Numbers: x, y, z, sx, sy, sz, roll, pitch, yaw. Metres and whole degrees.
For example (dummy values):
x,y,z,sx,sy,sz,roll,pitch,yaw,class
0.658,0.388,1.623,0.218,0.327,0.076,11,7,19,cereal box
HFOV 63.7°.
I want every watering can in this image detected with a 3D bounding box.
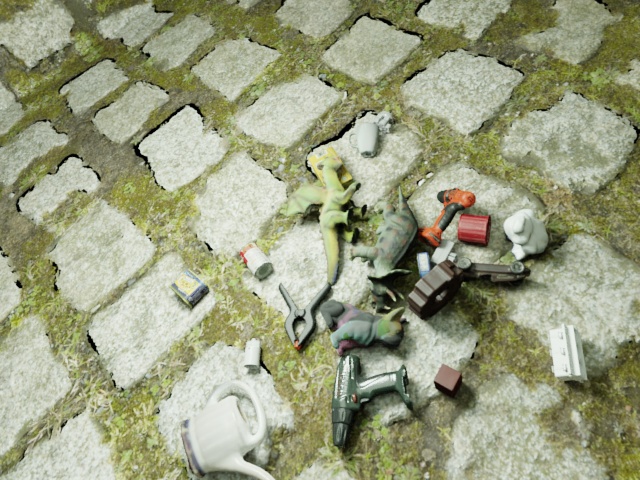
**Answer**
x,y,z,sx,sy,sz,roll,pitch,yaw,class
-0.229,0.521,1.299,0.225,0.102,0.355,-28,46,-3,watering can

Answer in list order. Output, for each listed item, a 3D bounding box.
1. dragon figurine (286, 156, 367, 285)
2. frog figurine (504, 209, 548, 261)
x,y,z,sx,sy,sz,roll,pitch,yaw,class
0.005,-0.082,1.623,0.244,0.414,0.120,15,-13,25,dragon figurine
0.569,-0.029,1.420,0.123,0.140,0.156,6,-30,18,frog figurine
